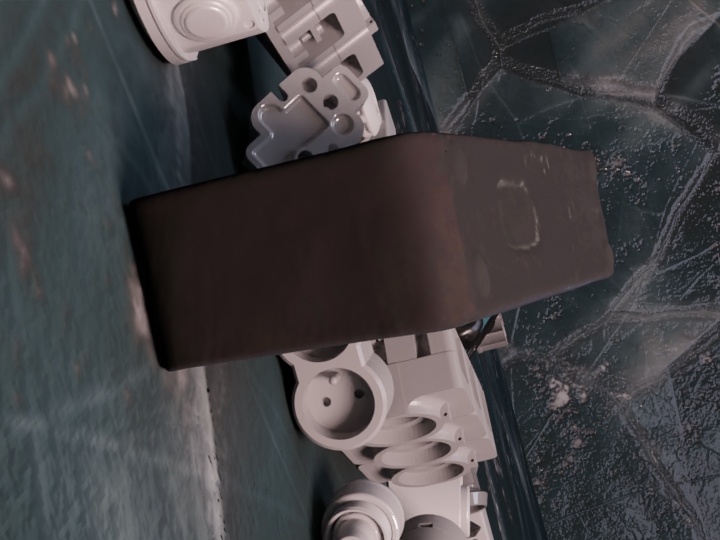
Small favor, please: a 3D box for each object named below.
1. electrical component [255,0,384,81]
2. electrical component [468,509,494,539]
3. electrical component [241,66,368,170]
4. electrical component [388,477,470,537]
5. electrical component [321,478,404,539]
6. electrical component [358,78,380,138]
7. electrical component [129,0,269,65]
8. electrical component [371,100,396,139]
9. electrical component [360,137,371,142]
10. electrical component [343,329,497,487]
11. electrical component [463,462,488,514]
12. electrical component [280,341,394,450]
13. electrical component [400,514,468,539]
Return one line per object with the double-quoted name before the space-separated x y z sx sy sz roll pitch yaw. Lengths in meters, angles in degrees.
"electrical component" -0.043 -0.169 0.629 0.089 0.062 0.150 53 1 20
"electrical component" 0.100 0.246 1.011 0.076 0.047 0.065 -57 132 -78
"electrical component" -0.034 -0.078 0.627 0.058 0.078 0.057 46 -12 -1
"electrical component" 0.054 0.188 0.846 0.099 0.064 0.099 0 90 -83
"electrical component" 0.000 0.139 0.575 0.062 0.043 0.043 -39 114 -79
"electrical component" -0.018 -0.116 0.797 0.048 0.062 0.048 -14 90 -81
"electrical component" -0.078 -0.140 0.501 0.080 0.051 0.080 -14 90 -81
"electrical component" 0.003 -0.136 1.008 0.083 0.047 0.075 -92 165 -53
"electrical component" -0.010 -0.136 0.934 0.055 0.045 0.045 -91 164 -57
"electrical component" 0.031 0.089 0.693 0.150 0.089 0.061 60 18 -61
"electrical component" 0.080 0.188 0.954 0.078 0.058 0.057 56 19 -66
"electrical component" -0.019 0.026 0.605 0.074 0.052 0.138 -38 113 -81
"electrical component" 0.046 0.201 0.730 0.047 0.055 0.055 -48 123 -75
